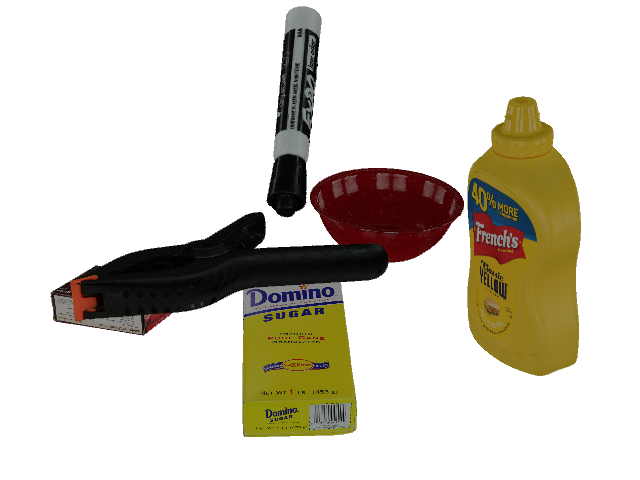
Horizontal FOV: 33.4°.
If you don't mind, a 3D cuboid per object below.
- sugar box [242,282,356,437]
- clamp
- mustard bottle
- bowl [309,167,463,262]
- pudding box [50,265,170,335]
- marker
[{"bbox_3d":[-0.022,0.095,0.925,0.093,0.048,0.176,-1,35,-4],"label":"sugar box"},{"bbox_3d":[-0.069,0.020,0.740,0.209,0.036,0.165,-16,19,-41],"label":"clamp"},{"bbox_3d":[0.141,-0.007,0.746,0.058,0.192,0.096,-16,28,-21],"label":"mustard bottle"},{"bbox_3d":[0.068,-0.021,1.128,0.162,0.055,0.162,2,27,-1],"label":"bowl"},{"bbox_3d":[-0.216,0.063,1.142,0.114,0.039,0.090,5,18,20],"label":"pudding box"},{"bbox_3d":[-0.012,-0.065,0.531,0.020,0.121,0.020,3,-30,2],"label":"marker"}]
